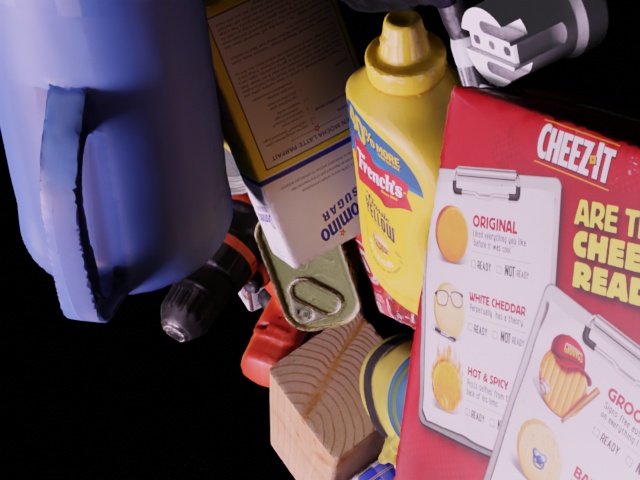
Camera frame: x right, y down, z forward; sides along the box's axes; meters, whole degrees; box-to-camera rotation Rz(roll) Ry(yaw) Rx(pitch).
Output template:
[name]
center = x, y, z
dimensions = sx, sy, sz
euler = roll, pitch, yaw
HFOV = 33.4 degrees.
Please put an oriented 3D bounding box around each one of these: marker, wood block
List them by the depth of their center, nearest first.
[marker]
center = 0.081, -0.071, 0.524
dimensions = 0.020, 0.020, 0.121
euler = 30, 145, 61
[wood block]
center = 0.016, 0.153, 0.911
dimensions = 0.090, 0.090, 0.206
euler = 51, 163, 20

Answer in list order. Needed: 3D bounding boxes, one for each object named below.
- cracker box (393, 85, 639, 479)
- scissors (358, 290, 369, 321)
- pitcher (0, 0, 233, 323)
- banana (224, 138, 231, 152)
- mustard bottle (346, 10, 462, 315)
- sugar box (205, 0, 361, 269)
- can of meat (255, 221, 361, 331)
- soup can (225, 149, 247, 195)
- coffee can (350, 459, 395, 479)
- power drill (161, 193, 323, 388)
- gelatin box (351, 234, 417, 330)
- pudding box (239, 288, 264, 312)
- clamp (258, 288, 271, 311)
[cracker box]
center = 0.109, 0.060, 0.422
dimensions = 0.164, 0.072, 0.214
euler = 34, 122, 55
[scissors]
center = 0.039, 0.069, 0.889
dimensions = 0.096, 0.016, 0.202
euler = 50, 161, 30
[pitcher]
center = -0.118, -0.080, 0.575
dimensions = 0.149, 0.144, 0.243
euler = 46, 154, 28
[banana]
center = -0.095, -0.117, 0.748
dimensions = 0.198, 0.037, 0.069
euler = 44, 179, 40
[mustard bottle]
center = 0.051, -0.045, 0.587
dimensions = 0.096, 0.058, 0.191
euler = 55, 163, 39
[sugar box]
center = -0.015, -0.080, 0.669
dimensions = 0.048, 0.093, 0.176
euler = 35, 149, 59
[can of meat]
center = -0.005, 0.001, 0.783
dimensions = 0.084, 0.057, 0.102
euler = -82, -24, -59
[soup can]
center = -0.073, -0.091, 0.819
dimensions = 0.102, 0.068, 0.068
euler = -107, 2, -48
[coffee can]
center = 0.087, 0.257, 0.899
dimensions = 0.140, 0.102, 0.103
euler = 54, 162, 26
[power drill]
center = -0.051, 0.043, 0.871
dimensions = 0.057, 0.184, 0.187
euler = 18, 148, 25
[gelatin box]
center = 0.057, 0.022, 0.730
dimensions = 0.089, 0.030, 0.073
euler = 24, 139, 64
[pudding box]
center = -0.085, 0.012, 1.134
dimensions = 0.090, 0.039, 0.113
euler = 52, 160, 29
[clamp]
center = 0.006, 0.161, 1.104
dimensions = 0.210, 0.036, 0.164
euler = 46, 158, 41
